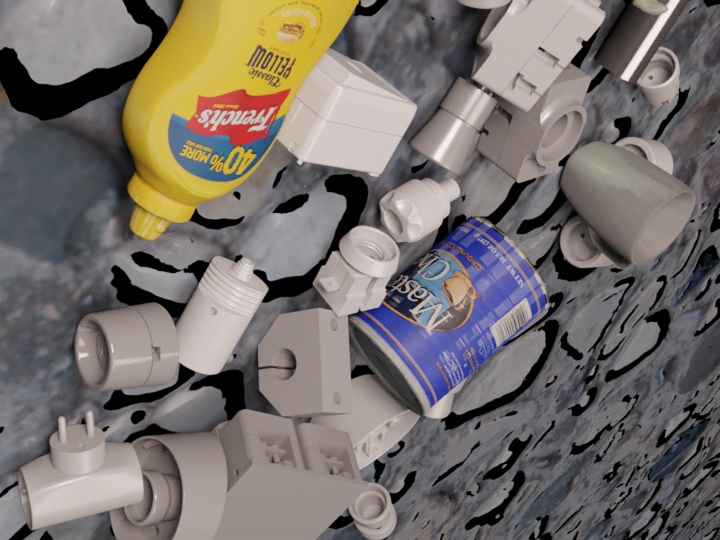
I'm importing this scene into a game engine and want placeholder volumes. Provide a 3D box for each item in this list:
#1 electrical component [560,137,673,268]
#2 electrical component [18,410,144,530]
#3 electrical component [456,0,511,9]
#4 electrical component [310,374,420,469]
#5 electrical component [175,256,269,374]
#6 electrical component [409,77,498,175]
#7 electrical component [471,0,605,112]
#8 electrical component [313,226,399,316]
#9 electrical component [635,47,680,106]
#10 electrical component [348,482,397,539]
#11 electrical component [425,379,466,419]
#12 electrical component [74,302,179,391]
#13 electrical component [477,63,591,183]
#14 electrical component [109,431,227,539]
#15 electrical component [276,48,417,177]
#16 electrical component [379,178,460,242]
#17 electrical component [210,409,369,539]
[{"bbox_3d":[0.257,-0.064,1.046,0.074,0.052,0.138,-3,128,-49],"label":"electrical component"},{"bbox_3d":[-0.194,0.133,0.741,0.077,0.043,0.079,-10,116,-27],"label":"electrical component"},{"bbox_3d":[0.082,-0.200,0.703,0.040,0.040,0.046,-26,137,-30],"label":"electrical component"},{"bbox_3d":[0.003,0.144,0.967,0.099,0.064,0.099,-30,144,-24],"label":"electrical component"},{"bbox_3d":[-0.096,0.027,0.742,0.043,0.043,0.081,7,120,-52],"label":"electrical component"},{"bbox_3d":[0.071,-0.108,0.791,0.044,0.044,0.065,18,106,-56],"label":"electrical component"},{"bbox_3d":[0.119,-0.166,0.746,0.089,0.056,0.050,-51,-165,38],"label":"electrical component"},{"bbox_3d":[0.000,0.000,0.824,0.066,0.048,0.055,-11,142,-43],"label":"electrical component"},{"bbox_3d":[0.263,-0.169,0.950,0.040,0.040,0.046,-48,154,3],"label":"electrical component"},{"bbox_3d":[0.014,0.252,1.118,0.045,0.045,0.055,-37,148,-14],"label":"electrical component"},{"bbox_3d":[0.075,0.108,1.031,0.045,0.045,0.055,-11,133,-43],"label":"electrical component"},{"bbox_3d":[-0.152,0.050,0.694,0.047,0.055,0.055,-6,130,-42],"label":"electrical component"},{"bbox_3d":[0.138,-0.119,0.842,0.050,0.056,0.089,-19,139,-37],"label":"electrical component"},{"bbox_3d":[-0.140,0.169,0.801,0.064,0.099,0.099,12,116,-47],"label":"electrical component"},{"bbox_3d":[-0.011,-0.103,0.679,0.096,0.062,0.061,3,124,-51],"label":"electrical component"},{"bbox_3d":[0.049,-0.050,0.826,0.062,0.043,0.043,-31,145,-26],"label":"electrical component"},{"bbox_3d":[-0.095,0.193,0.859,0.105,0.060,0.186,19,126,-34],"label":"electrical component"}]
